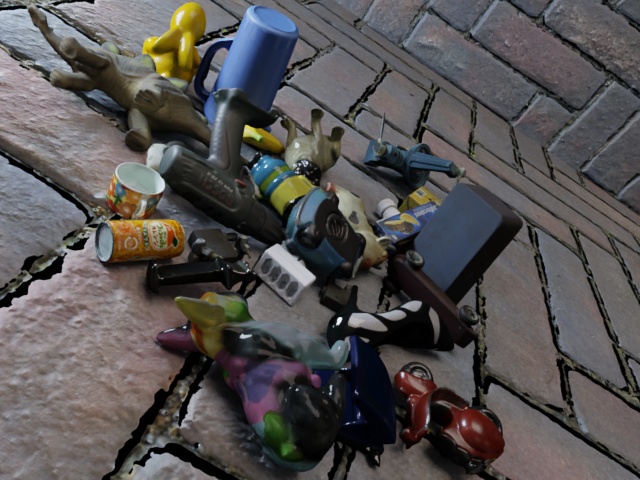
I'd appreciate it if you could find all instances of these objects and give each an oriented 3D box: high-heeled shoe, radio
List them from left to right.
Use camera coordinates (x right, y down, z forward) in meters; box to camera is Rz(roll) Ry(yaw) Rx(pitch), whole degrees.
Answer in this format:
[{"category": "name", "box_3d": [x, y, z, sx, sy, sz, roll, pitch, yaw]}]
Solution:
[{"category": "high-heeled shoe", "box_3d": [0.121, 0.163, 0.839, 0.248, 0.086, 0.145, 28, 44, -18]}, {"category": "radio", "box_3d": [0.260, 0.011, 1.026, 0.073, 0.229, 0.131, 7, 37, -40]}]

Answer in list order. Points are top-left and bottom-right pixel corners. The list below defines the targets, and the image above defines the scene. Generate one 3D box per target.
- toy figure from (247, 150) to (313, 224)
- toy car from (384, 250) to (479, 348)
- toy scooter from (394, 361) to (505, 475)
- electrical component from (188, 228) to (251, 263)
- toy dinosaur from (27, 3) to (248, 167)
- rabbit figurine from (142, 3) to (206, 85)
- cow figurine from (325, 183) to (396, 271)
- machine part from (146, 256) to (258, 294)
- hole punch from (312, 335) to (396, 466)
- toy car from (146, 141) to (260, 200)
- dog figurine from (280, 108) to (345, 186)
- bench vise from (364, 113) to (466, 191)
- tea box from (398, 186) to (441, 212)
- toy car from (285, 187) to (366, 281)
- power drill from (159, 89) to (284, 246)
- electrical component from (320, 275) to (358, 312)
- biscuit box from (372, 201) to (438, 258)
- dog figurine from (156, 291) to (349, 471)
[{"category": "toy figure", "box_3d": [-0.064, -0.085, 0.981, 0.180, 0.082, 0.089, 46, 43, 8]}, {"category": "toy car", "box_3d": [0.202, 0.106, 0.971, 0.202, 0.089, 0.053, 46, 35, 17]}, {"category": "toy scooter", "box_3d": [0.172, 0.261, 0.751, 0.184, 0.075, 0.135, 38, 31, 9]}, {"category": "electrical component", "box_3d": [-0.150, 0.011, 0.800, 0.102, 0.045, 0.078, 1, 47, -43]}, {"category": "toy dinosaur", "box_3d": [-0.295, -0.246, 0.951, 0.471, 0.105, 0.199, 39, 25, -16]}, {"category": "rabbit figurine", "box_3d": [-0.291, -0.396, 1.086, 0.122, 0.173, 0.162, 30, 27, -17]}, {"category": "cow figurine", "box_3d": [0.063, -0.016, 1.012, 0.127, 0.085, 0.195, 15, 36, -21]}, {"category": "machine part", "box_3d": [-0.157, 0.044, 0.709, 0.139, 0.039, 0.084, -3, 17, -18]}, {"category": "hole punch", "box_3d": [0.057, 0.203, 0.708, 0.115, 0.092, 0.142, 30, 28, -18]}, {"category": "toy car", "box_3d": [-0.193, -0.105, 0.904, 0.201, 0.056, 0.073, 19, 41, -32]}, {"category": "dog figurine", "box_3d": [-0.015, -0.150, 1.124, 0.172, 0.121, 0.190, 29, 54, -44]}, {"category": "bench vise", "box_3d": [0.238, -0.192, 1.325, 0.241, 0.129, 0.223, 18, -11, 35]}, {"category": "tea box", "box_3d": [0.269, -0.039, 1.251, 0.170, 0.068, 0.098, 44, 34, 11]}, {"category": "toy car", "box_3d": [-0.002, -0.003, 0.893, 0.161, 0.103, 0.109, 49, 48, -27]}, {"category": "power drill", "box_3d": [-0.130, -0.120, 0.859, 0.232, 0.086, 0.207, 26, 74, -34]}, {"category": "electrical component", "box_3d": [0.029, 0.096, 0.882, 0.063, 0.021, 0.094, 30, 32, -10]}, {"category": "biscuit box", "box_3d": [0.185, -0.023, 1.120, 0.202, 0.062, 0.059, -22, 63, -42]}, {"category": "dog figurine", "box_3d": [-0.086, 0.149, 0.627, 0.219, 0.108, 0.192, 24, 36, -11]}]
